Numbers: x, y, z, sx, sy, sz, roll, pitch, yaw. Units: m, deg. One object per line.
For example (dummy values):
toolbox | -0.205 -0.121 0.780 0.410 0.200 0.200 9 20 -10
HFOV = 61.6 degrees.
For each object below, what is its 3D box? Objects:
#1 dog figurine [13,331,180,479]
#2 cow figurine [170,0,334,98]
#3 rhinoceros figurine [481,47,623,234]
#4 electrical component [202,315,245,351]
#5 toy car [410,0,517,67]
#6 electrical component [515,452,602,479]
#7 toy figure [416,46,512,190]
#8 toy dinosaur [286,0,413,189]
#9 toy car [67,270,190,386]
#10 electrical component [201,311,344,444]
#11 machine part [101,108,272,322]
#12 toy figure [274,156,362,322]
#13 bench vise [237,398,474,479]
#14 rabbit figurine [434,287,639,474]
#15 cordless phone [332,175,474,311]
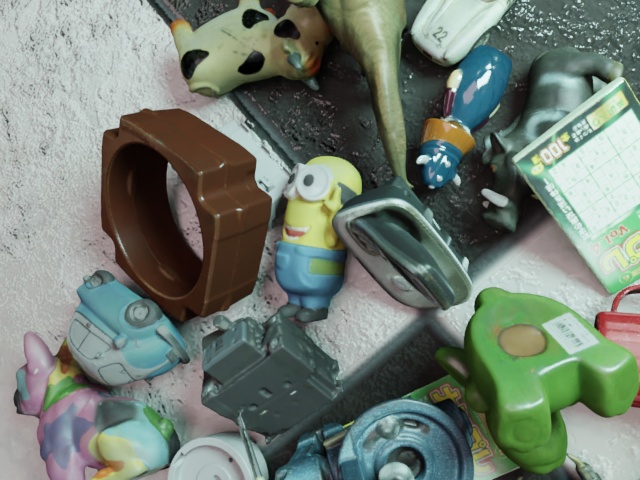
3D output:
dog figurine | -0.285 0.201 0.659 0.191 0.108 0.219 -31 73 15
cow figurine | -0.076 -0.224 0.636 0.195 0.085 0.127 -16 74 15
rhinoceros figurine | 0.218 -0.096 0.524 0.112 0.073 0.190 20 92 19
electrical component | -0.101 0.116 0.610 0.063 0.094 0.021 -27 47 14
toy car | 0.181 -0.273 0.563 0.073 0.056 0.201 45 100 18
electrical component | 0.229 0.251 0.504 0.102 0.045 0.078 -34 103 16
toy figure | 0.145 -0.123 0.560 0.064 0.058 0.154 29 93 3
toy dinosaur | 0.037 -0.257 0.536 0.105 0.198 0.471 -9 88 19
toy car | -0.241 0.114 0.636 0.162 0.109 0.103 28 59 23
electrical component | -0.058 0.143 0.569 0.115 0.134 0.058 -40 30 13
machine part | -0.153 -0.029 0.598 0.202 0.087 0.200 35 127 28
toy figure | -0.004 -0.002 0.592 0.082 0.089 0.180 8 96 23
bench vise | 0.039 0.209 0.462 0.224 0.240 0.128 -10 88 -1
rabbit figurine | 0.172 0.137 0.481 0.121 0.170 0.159 -25 37 -14
cordless phone | 0.094 0.028 0.483 0.089 0.184 0.146 -39 114 4
